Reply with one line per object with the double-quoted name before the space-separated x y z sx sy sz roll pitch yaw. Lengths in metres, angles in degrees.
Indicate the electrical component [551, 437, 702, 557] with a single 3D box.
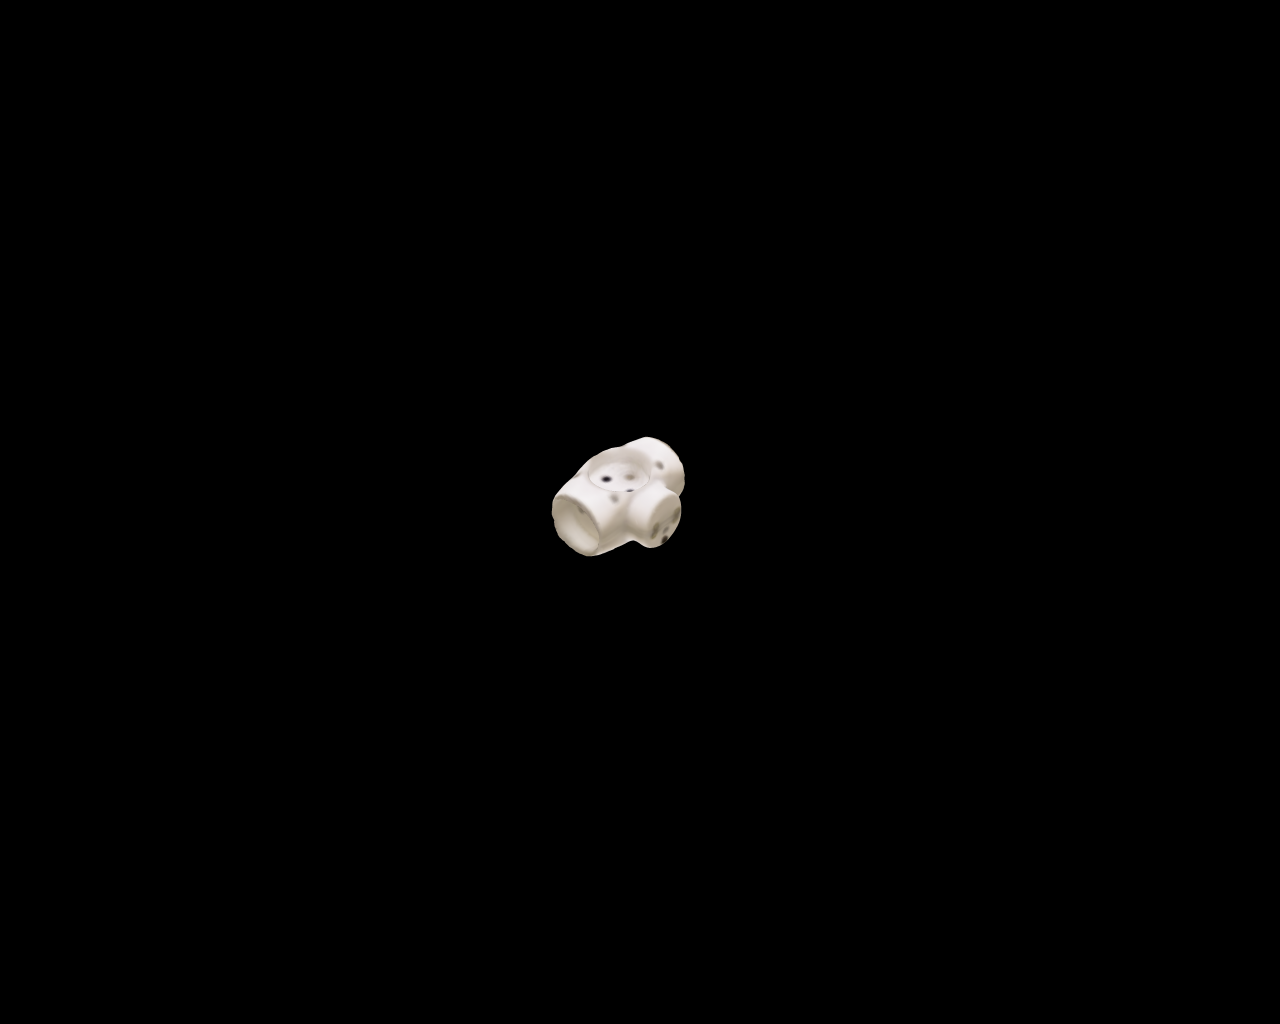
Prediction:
"electrical component" 0.001 -0.003 0.650 0.079 0.044 0.077 31 49 31
